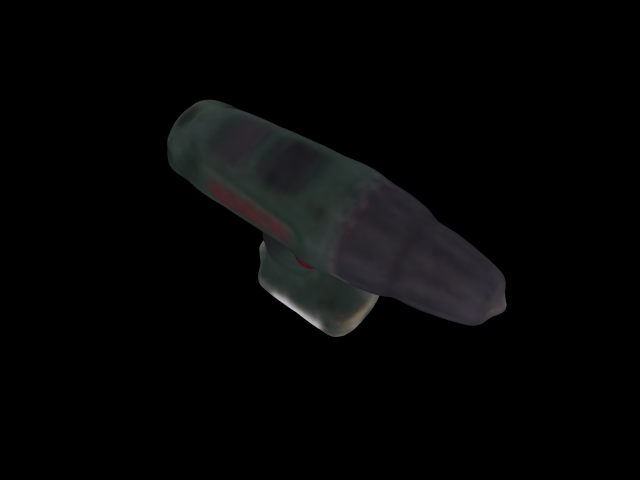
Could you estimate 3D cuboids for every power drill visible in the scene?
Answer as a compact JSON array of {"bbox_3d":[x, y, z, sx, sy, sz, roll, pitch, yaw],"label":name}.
[{"bbox_3d":[0.004,0.001,0.400,0.229,0.208,0.076,33,74,11],"label":"power drill"}]
